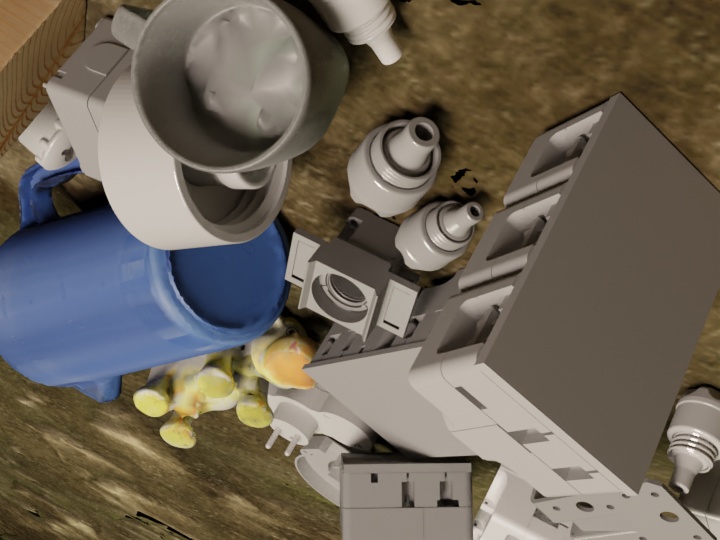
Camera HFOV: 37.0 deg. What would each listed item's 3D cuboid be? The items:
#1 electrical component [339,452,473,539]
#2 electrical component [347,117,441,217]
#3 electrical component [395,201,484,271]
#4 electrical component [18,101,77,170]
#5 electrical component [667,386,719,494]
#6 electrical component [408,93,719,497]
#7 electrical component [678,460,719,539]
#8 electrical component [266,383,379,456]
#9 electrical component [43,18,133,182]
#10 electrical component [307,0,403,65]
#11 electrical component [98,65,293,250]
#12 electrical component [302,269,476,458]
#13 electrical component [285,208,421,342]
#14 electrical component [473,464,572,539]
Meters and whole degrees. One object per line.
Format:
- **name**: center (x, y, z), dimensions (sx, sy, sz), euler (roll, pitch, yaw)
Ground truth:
- **electrical component**: center (0.030, 0.171, 0.804), dimensions (0.089, 0.061, 0.150), euler (0, 173, -2)
- **electrical component**: center (0.021, -0.056, 0.551), dimensions (0.043, 0.043, 0.062), euler (35, 151, -5)
- **electrical component**: center (0.047, -0.022, 0.591), dimensions (0.035, 0.035, 0.061), euler (38, 150, -12)
- **electrical component**: center (-0.211, -0.100, 0.714), dimensions (0.062, 0.048, 0.048), euler (40, 153, 3)
- **electrical component**: center (0.191, 0.098, 0.612), dimensions (0.035, 0.061, 0.035), euler (24, 151, 14)
- **electrical component**: center (0.096, 0.012, 0.471), dimensions (0.089, 0.150, 0.062), euler (40, 150, -16)
- **electrical component**: center (0.243, 0.152, 0.663), dimensions (0.077, 0.047, 0.065), euler (11, 146, 34)
- **electrical component**: center (-0.049, 0.116, 0.871), dimensions (0.138, 0.073, 0.052), euler (15, 148, 29)
- **electrical component**: center (-0.130, -0.088, 0.631), dimensions (0.061, 0.061, 0.096), euler (22, 151, 19)
- **electrical component**: center (0.000, -0.118, 0.481), dimensions (0.035, 0.035, 0.061), euler (3, 144, 43)
- **electrical component**: center (-0.079, -0.064, 0.577), dimensions (0.060, 0.108, 0.108), euler (3, 141, 33)
- **electrical component**: center (0.061, 0.062, 0.685), dimensions (0.105, 0.060, 0.186), euler (42, 151, -19)
- **electrical component**: center (0.000, 0.000, 0.640), dimensions (0.081, 0.063, 0.042), euler (26, 136, 10)
- **electrical component**: center (0.121, 0.173, 0.774), dimensions (0.062, 0.089, 0.150), euler (26, 152, 11)
